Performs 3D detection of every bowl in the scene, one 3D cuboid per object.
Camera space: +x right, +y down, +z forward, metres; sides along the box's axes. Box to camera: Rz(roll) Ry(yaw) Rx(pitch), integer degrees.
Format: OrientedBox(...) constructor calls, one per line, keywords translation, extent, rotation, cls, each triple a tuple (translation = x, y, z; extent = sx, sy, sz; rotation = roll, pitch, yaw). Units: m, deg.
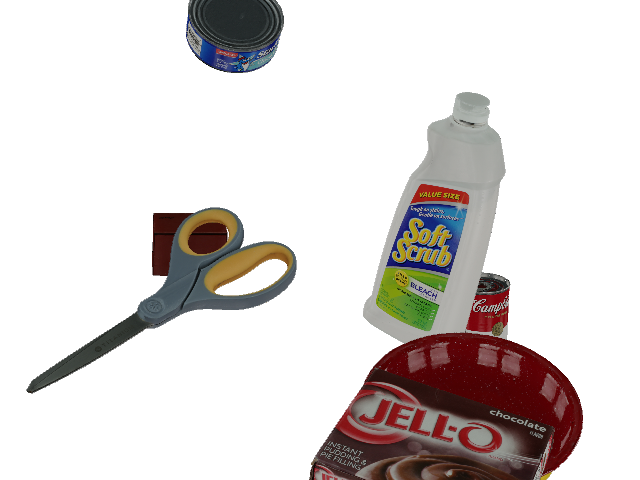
OrientedBox(translation=(0.110, 0.140, 0.795), extent=(0.162, 0.055, 0.162), rotation=(0, 36, 0), cls="bowl")

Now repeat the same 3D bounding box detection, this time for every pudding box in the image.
OrientedBox(translation=(0.062, 0.123, 0.589), extent=(0.114, 0.039, 0.089), rotation=(18, 35, 18), cls="pudding box")

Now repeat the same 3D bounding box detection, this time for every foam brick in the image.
OrientedBox(translation=(-0.141, 0.004, 1.145), extent=(0.078, 0.051, 0.053), rotation=(0, 25, -10), cls="foam brick")

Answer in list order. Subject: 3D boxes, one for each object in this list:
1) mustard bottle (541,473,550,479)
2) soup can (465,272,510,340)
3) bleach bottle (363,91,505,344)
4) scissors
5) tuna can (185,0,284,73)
OrientedBox(translation=(0.122, 0.190, 1.032), extent=(0.096, 0.058, 0.192), rotation=(-17, 24, -40), cls="mustard bottle")
OrientedBox(translation=(0.199, 0.099, 1.324), extent=(0.068, 0.102, 0.068), rotation=(-1, 19, 0), cls="soup can")
OrientedBox(translation=(0.108, -0.019, 0.980), extent=(0.103, 0.251, 0.067), rotation=(28, 37, 28), cls="bleach bottle")
OrientedBox(translation=(-0.112, 0.031, 0.713), extent=(0.201, 0.096, 0.016), rotation=(-18, -37, -24), cls="scissors")
OrientedBox(translation=(-0.078, -0.192, 0.957), extent=(0.086, 0.086, 0.034), rotation=(0, -32, -14), cls="tuna can")
